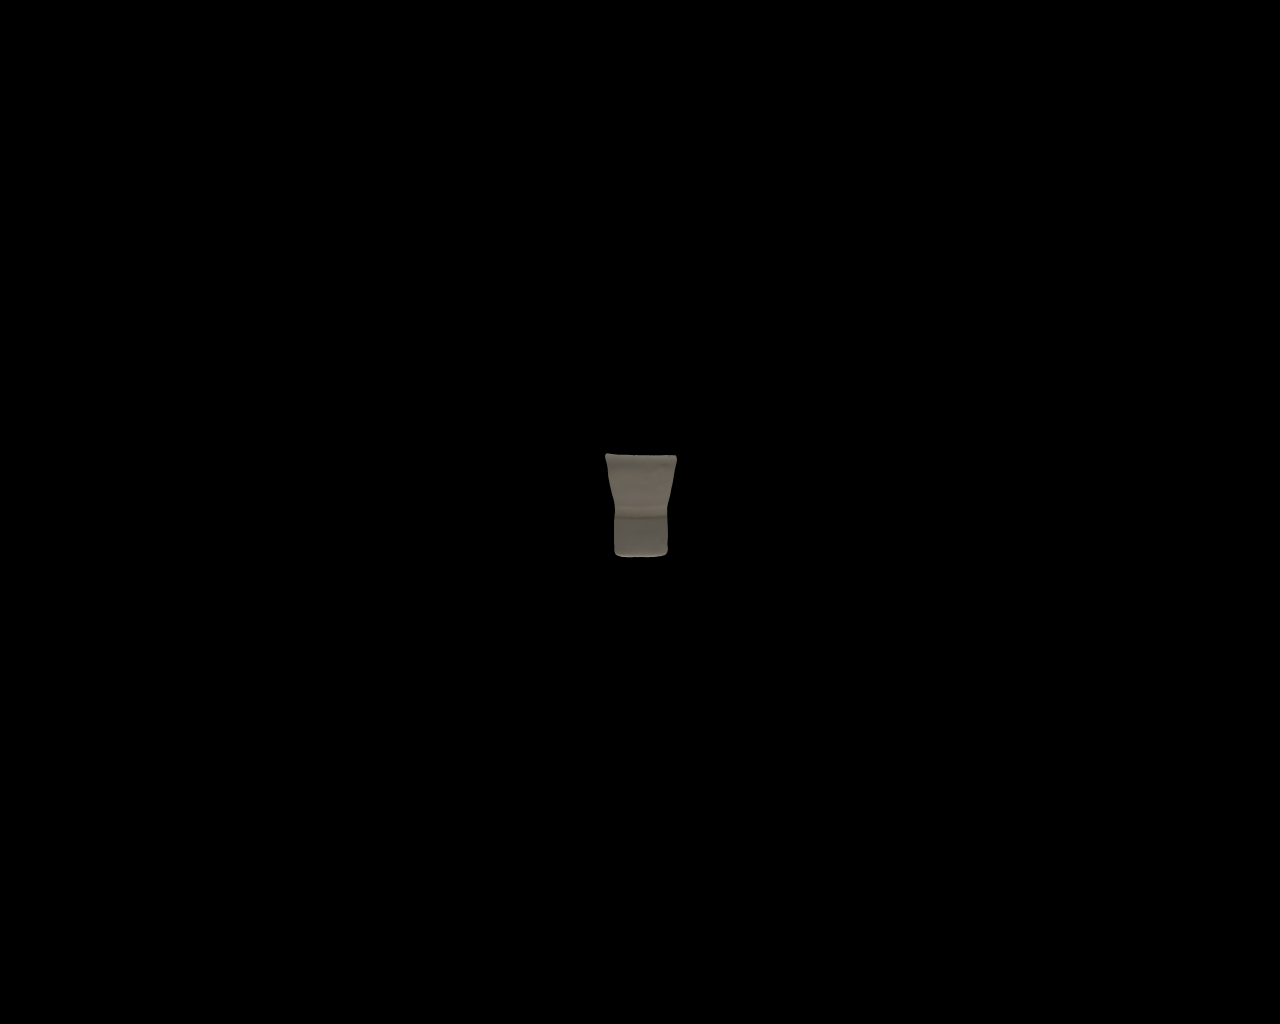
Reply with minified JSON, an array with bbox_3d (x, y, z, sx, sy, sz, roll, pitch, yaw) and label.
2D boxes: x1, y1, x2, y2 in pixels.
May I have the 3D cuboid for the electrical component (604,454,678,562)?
[{"bbox_3d":[0.001,-0.003,0.650,0.044,0.065,0.044,0,2,0],"label":"electrical component"}]
